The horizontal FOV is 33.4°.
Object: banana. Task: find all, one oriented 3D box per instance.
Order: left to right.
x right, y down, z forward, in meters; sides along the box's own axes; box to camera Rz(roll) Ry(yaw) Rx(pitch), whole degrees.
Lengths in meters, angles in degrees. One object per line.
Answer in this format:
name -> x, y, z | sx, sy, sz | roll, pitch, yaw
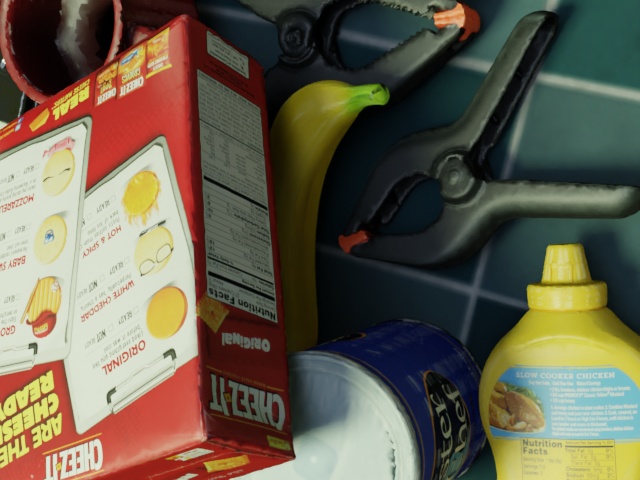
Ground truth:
banana -> -0.011, -0.013, 0.604 | 0.070, 0.037, 0.198 | 52, 140, 44

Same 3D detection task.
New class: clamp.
clamp -> -0.013, -0.124, 0.621 | 0.210, 0.036, 0.164 | -11, 89, 27
clamp -> 0.089, -0.028, 0.579 | 0.172, 0.039, 0.120 | -42, 61, 25

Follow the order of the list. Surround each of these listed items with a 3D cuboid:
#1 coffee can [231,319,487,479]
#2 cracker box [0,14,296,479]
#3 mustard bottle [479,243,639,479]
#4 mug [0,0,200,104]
coffee can -> 0.024, 0.100, 0.562 | 0.103, 0.140, 0.103 | 1, 93, 23
cracker box -> -0.099, 0.020, 0.532 | 0.164, 0.072, 0.213 | -23, 60, 32
mustard bottle -> 0.133, 0.097, 0.559 | 0.096, 0.058, 0.191 | -2, 92, 22
mug -> -0.113, -0.119, 0.611 | 0.117, 0.081, 0.093 | 14, 100, 30
